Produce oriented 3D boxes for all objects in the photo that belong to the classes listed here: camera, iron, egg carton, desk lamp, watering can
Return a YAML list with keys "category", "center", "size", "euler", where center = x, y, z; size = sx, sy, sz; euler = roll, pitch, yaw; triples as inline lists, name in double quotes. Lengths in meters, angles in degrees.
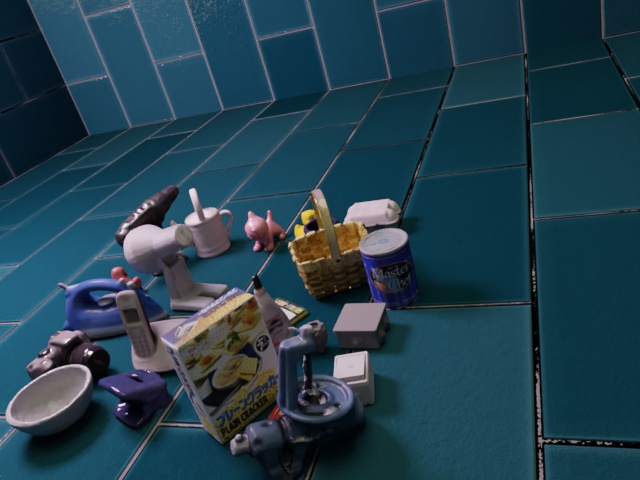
- category: "camera"
  center: [-0.537, 0.260, 1.241]
  size: [0.136, 0.101, 0.143]
  euler: [2, 32, 33]
- category: "iron"
  center: [-0.509, 0.148, 1.396]
  size: [0.258, 0.142, 0.118]
  euler: [-10, 27, 12]
- category: "egg carton"
  center: [0.139, -0.056, 1.506]
  size: [0.150, 0.069, 0.107]
  euler: [-7, 28, 17]
- category: "desk lamp"
  center: [-0.354, 0.058, 1.401]
  size: [0.202, 0.214, 0.118]
  euler: [0, 31, 29]
- category: "watering can"
  center: [-0.338, -0.050, 1.624]
  size: [0.173, 0.194, 0.100]
  euler: [-31, 30, -26]

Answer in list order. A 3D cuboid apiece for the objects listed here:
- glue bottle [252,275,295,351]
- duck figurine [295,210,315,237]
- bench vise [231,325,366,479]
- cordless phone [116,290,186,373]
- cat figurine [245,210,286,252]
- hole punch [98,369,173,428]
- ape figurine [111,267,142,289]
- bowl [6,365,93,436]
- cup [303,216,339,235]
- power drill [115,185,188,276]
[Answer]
- category: "glue bottle"
  center: [-0.106, 0.144, 1.141]
  size: [0.078, 0.173, 0.037]
  euler: [-34, 32, -32]
- category: "duck figurine"
  center: [-0.026, -0.040, 1.550]
  size: [0.104, 0.086, 0.078]
  euler: [0, 31, 29]
- category: "bench vise"
  center: [-0.036, 0.246, 0.852]
  size: [0.121, 0.220, 0.208]
  euler: [13, 39, 45]
- category: "cordless phone"
  center: [-0.337, 0.182, 1.185]
  size: [0.147, 0.185, 0.094]
  euler: [-11, 27, 10]
- category: "cat figurine"
  center: [-0.159, -0.033, 1.575]
  size: [0.067, 0.118, 0.128]
  euler: [0, 31, 30]
- category: "hole punch"
  center: [-0.353, 0.286, 1.098]
  size: [0.108, 0.091, 0.101]
  euler: [10, 36, 41]
- category: "ape figurine"
  center: [-0.525, 0.112, 1.529]
  size: [0.077, 0.092, 0.076]
  euler: [-6, 28, 19]
- category: "bowl"
  center: [-0.518, 0.328, 1.129]
  size: [0.167, 0.075, 0.167]
  euler: [-13, 27, 7]
- category: "cup"
  center: [0.013, 0.005, 1.430]
  size: [0.091, 0.095, 0.117]
  euler: [-14, 27, 4]
- category: "power drill"
  center: [-0.455, -0.018, 1.610]
  size: [0.075, 0.209, 0.230]
  euler: [6, 34, 38]
